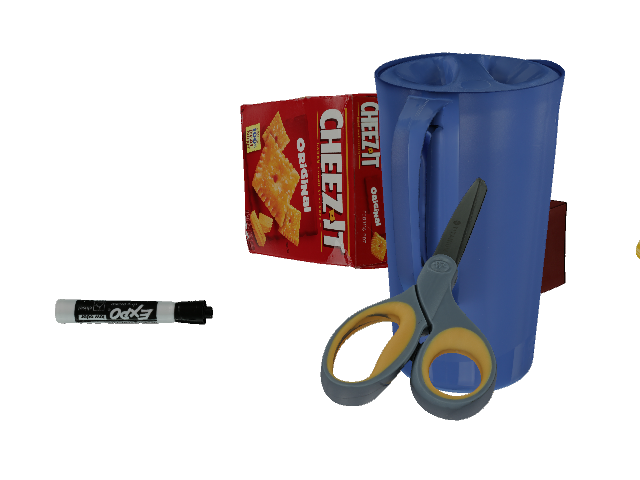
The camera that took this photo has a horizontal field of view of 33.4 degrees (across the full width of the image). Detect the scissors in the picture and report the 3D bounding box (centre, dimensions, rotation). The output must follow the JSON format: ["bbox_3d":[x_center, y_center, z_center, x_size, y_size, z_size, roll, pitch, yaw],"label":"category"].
[{"bbox_3d":[0.078,0.030,0.580,0.096,0.016,0.201,24,45,28],"label":"scissors"}]

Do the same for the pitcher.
[{"bbox_3d":[0.102,-0.011,0.786,0.149,0.243,0.145,-8,22,-15],"label":"pitcher"}]

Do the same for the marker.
[{"bbox_3d":[-0.144,0.055,0.826,0.121,0.020,0.020,0,0,3],"label":"marker"}]

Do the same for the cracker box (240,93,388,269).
[{"bbox_3d":[-0.002,-0.061,1.074,0.072,0.164,0.214,-6,7,-31],"label":"cracker box"}]

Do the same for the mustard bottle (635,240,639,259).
[{"bbox_3d":[0.263,0.043,0.642,0.096,0.058,0.192,-20,32,-21],"label":"mustard bottle"}]

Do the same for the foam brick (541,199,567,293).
[{"bbox_3d":[0.185,0.004,0.958,0.053,0.078,0.051,12,22,42],"label":"foam brick"}]
